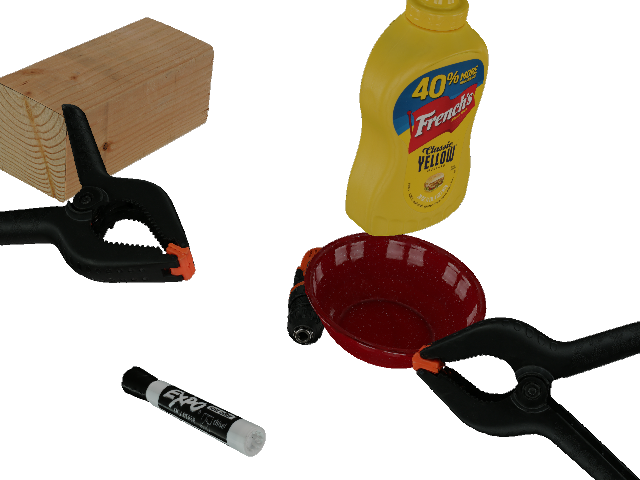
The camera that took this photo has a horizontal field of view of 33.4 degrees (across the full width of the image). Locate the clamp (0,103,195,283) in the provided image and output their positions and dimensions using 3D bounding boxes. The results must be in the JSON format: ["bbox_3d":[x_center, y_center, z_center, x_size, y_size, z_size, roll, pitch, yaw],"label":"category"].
[{"bbox_3d":[-0.179,-0.030,0.843,0.210,0.164,0.036,19,-33,21],"label":"clamp"}]

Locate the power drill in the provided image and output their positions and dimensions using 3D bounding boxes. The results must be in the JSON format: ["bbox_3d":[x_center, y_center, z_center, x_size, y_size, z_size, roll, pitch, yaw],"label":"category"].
[{"bbox_3d":[0.057,0.063,1.232,0.188,0.057,0.184,1,28,6],"label":"power drill"}]

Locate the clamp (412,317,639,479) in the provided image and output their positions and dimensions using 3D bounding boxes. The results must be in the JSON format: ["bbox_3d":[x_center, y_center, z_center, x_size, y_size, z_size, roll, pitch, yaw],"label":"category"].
[{"bbox_3d":[0.146,0.106,0.700,0.172,0.120,0.039,3,-1,20],"label":"clamp"}]

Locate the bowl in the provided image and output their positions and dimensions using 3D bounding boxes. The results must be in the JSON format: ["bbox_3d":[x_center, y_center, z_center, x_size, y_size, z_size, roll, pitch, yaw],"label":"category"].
[{"bbox_3d":[0.063,0.062,0.951,0.162,0.055,0.162,5,39,-5],"label":"bowl"}]

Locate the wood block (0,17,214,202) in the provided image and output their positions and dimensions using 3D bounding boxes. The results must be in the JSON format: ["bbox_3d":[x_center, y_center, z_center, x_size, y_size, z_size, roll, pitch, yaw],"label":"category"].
[{"bbox_3d":[-0.201,-0.129,1.009,0.090,0.091,0.205,27,38,21],"label":"wood block"}]

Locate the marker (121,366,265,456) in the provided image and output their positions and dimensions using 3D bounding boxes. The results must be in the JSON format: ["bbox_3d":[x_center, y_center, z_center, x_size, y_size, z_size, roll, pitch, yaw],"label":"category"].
[{"bbox_3d":[-0.083,0.105,0.668,0.121,0.020,0.020,18,11,39],"label":"marker"}]

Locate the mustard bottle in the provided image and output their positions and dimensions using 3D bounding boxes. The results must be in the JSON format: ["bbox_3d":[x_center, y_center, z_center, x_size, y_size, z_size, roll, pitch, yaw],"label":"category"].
[{"bbox_3d":[0.070,-0.097,0.739,0.096,0.192,0.058,-19,44,-28],"label":"mustard bottle"}]
